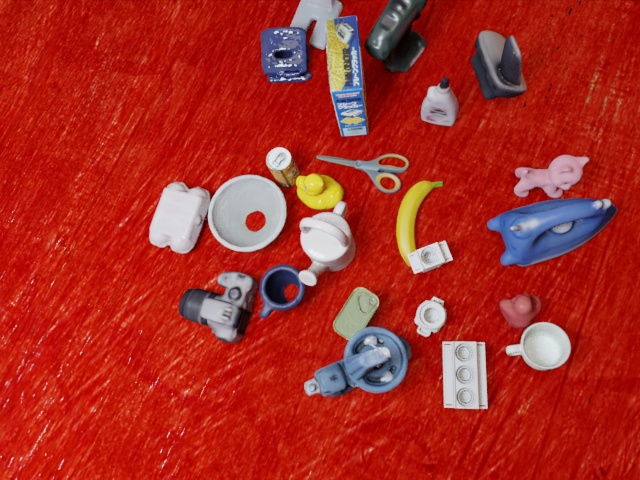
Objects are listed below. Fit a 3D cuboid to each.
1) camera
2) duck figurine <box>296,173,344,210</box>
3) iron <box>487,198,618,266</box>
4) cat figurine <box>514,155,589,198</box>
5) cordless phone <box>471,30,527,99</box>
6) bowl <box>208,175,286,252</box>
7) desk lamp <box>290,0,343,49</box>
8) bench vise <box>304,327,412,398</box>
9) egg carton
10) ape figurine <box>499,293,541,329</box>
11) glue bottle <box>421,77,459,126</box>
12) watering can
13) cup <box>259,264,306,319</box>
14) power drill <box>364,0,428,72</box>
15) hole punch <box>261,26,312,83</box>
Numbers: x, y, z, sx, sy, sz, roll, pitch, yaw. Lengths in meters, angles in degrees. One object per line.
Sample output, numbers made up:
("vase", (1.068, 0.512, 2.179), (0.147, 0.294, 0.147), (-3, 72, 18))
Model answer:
("camera", (-0.213, 0.127, 1.169), (0.136, 0.101, 0.143), (14, 79, 11))
("duck figurine", (-0.003, -0.109, 1.204), (0.104, 0.086, 0.077), (15, 79, 11))
("iron", (0.464, -0.039, 1.097), (0.258, 0.141, 0.118), (-18, 75, 3))
("cat figurine", (0.458, -0.131, 1.132), (0.127, 0.118, 0.067), (0, 77, 8))
("cordless phone", (0.374, -0.383, 1.166), (0.094, 0.185, 0.147), (-20, 75, 3))
("bowl", (-0.147, -0.049, 1.215), (0.167, 0.075, 0.167), (-2, 77, 7))
("desk lamp", (-0.006, -0.566, 1.244), (0.117, 0.214, 0.203), (19, 80, 12))
("bench vise", (0.074, 0.242, 1.043), (0.207, 0.220, 0.121), (-41, 75, -3))
("egg carton", (-0.301, -0.049, 1.238), (0.107, 0.069, 0.150), (14, 79, 11))
("ape figurine", (0.385, 0.129, 1.095), (0.077, 0.092, 0.076), (14, 79, 11))
("glue bottle", (0.247, -0.287, 1.167), (0.078, 0.173, 0.037), (10, 78, 10))
("watering can", (0.012, 0.005, 1.120), (0.100, 0.194, 0.173), (0, 77, 8))
("cup", (-0.075, 0.113, 1.158), (0.091, 0.095, 0.118), (32, 83, 14))
("power drill", (0.179, -0.455, 1.196), (0.075, 0.208, 0.230), (34, 84, 14))
("hole punch", (-0.076, -0.413, 1.281), (0.108, 0.091, 0.101), (-1, 77, 8))
